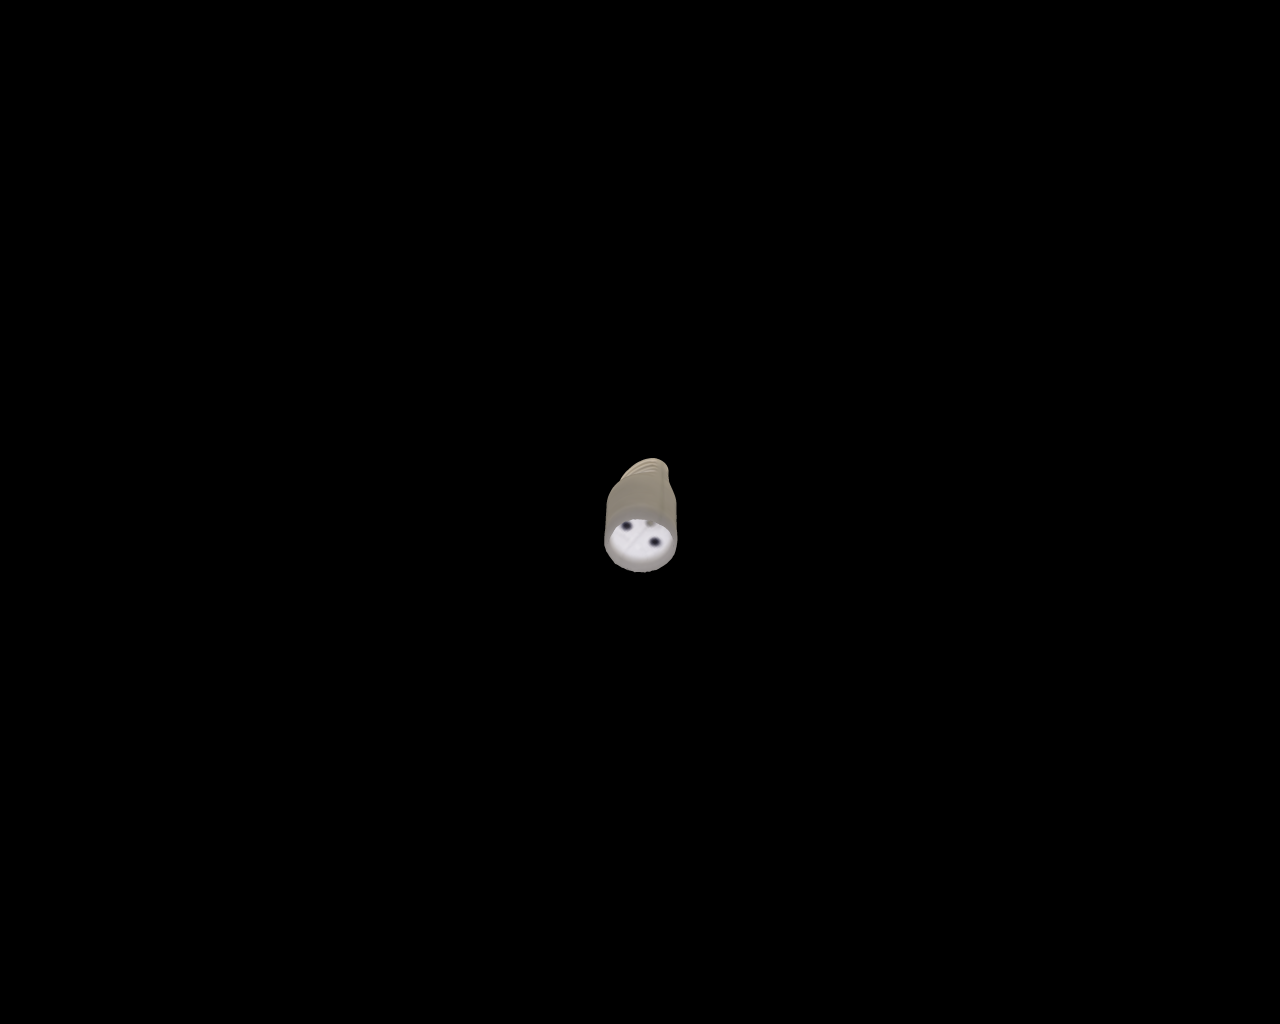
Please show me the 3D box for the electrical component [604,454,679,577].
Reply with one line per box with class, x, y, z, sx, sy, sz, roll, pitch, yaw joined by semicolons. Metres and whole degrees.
electrical component;0.001;-0.003;0.650;0.043;0.043;0.081;0;35;0
